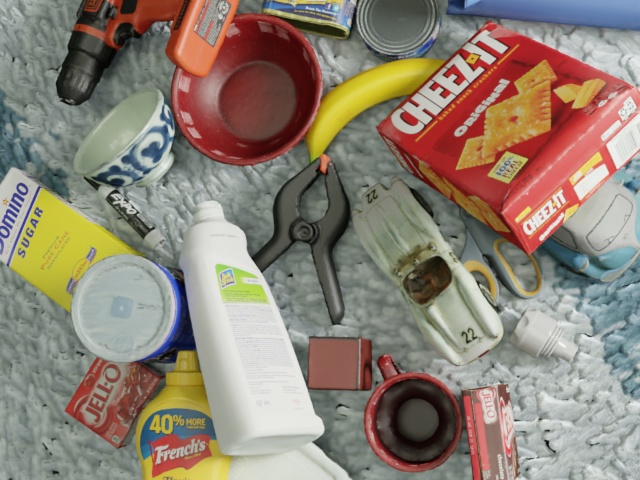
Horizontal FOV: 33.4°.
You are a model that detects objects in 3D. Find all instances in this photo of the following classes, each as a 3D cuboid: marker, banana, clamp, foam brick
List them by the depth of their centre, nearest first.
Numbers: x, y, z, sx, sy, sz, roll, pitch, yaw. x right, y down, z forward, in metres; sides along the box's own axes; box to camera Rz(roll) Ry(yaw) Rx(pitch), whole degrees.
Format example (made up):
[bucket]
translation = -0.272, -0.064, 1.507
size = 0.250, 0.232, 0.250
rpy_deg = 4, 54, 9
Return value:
[foam brick]
translation = 0.021, 0.122, 1.055
size = 0.051, 0.078, 0.053
rpy_deg = 0, 81, 12
[clamp]
translation = -0.007, 0.001, 1.090
size = 0.120, 0.039, 0.171
rpy_deg = 24, 94, -4
[banana]
translation = 0.058, -0.144, 1.105
size = 0.198, 0.037, 0.069
rpy_deg = -30, 107, 9
[marker]
translation = -0.212, -0.036, 1.149
size = 0.121, 0.020, 0.020
rpy_deg = 44, 92, 13

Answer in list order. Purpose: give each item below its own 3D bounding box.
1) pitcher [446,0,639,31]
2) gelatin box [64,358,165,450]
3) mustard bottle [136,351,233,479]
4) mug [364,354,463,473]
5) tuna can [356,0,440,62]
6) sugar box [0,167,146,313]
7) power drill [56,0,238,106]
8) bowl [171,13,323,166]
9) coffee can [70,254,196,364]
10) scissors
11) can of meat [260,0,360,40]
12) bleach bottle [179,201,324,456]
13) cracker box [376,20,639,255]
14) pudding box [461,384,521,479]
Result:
[pitcher]
translation = 0.249, -0.279, 1.044
size = 0.243, 0.145, 0.149
rpy_deg = 10, 97, 8
[gelatin box]
translation = -0.214, 0.162, 1.119
size = 0.073, 0.030, 0.089
rpy_deg = 32, 90, 13
[mustard bottle]
translation = -0.128, 0.202, 1.020
size = 0.096, 0.058, 0.191
rpy_deg = -1, 82, 12
[mug]
translation = 0.088, 0.164, 1.035
size = 0.093, 0.081, 0.117
rpy_deg = -32, 79, 5
[tuna can]
translation = 0.082, -0.228, 1.108
size = 0.086, 0.033, 0.086
rpy_deg = -2, 81, 10
[sugar box]
translation = -0.283, 0.007, 1.144
size = 0.176, 0.048, 0.093
rpy_deg = 33, 90, 12
[power drill]
translation = -0.186, -0.217, 1.112
size = 0.188, 0.057, 0.184
rpy_deg = 14, 80, 37
[bowl]
translation = -0.072, -0.152, 1.118
size = 0.162, 0.055, 0.162
rpy_deg = -1, 83, 11
[coffee can]
translation = -0.174, 0.072, 1.066
size = 0.103, 0.140, 0.103
rpy_deg = -1, 83, 10
[scissors]
translation = 0.141, -0.009, 1.079
size = 0.096, 0.016, 0.202
rpy_deg = -42, 77, 4
[can of meat]
translation = -0.006, -0.263, 1.119
size = 0.102, 0.057, 0.084
rpy_deg = 14, 88, 13
[bleach bottle]
translation = -0.076, 0.078, 1.029
size = 0.068, 0.102, 0.251
rpy_deg = -35, 60, 37
[cracker box]
translation = 0.175, -0.103, 0.992
size = 0.164, 0.072, 0.214
rpy_deg = -43, 40, -4
[pudding box]
translation = 0.161, 0.182, 1.002
size = 0.039, 0.113, 0.090
rpy_deg = -7, 82, 12
